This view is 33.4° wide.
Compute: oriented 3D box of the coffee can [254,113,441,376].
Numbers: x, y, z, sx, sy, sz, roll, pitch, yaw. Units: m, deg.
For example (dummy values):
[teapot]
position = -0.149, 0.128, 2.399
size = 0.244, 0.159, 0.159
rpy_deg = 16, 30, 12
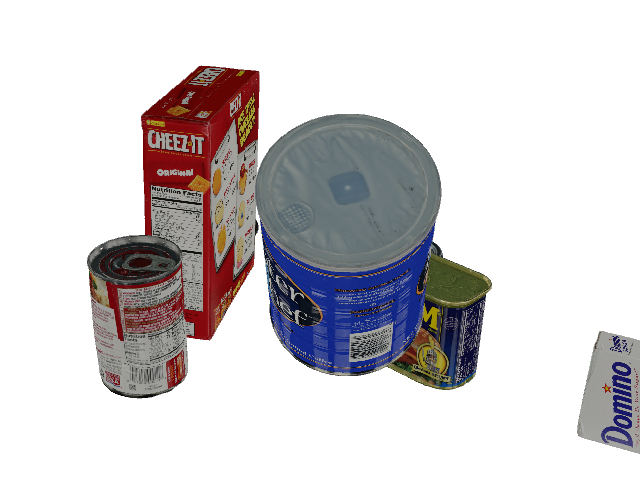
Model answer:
[coffee can]
position = 0.016, 0.007, 0.643
size = 0.103, 0.103, 0.140
rpy_deg = 0, -32, 1

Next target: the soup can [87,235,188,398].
[soup can]
position = -0.133, 0.056, 0.786
size = 0.068, 0.102, 0.068
rpy_deg = 0, 28, 0

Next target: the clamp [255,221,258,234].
[clamp]
position = -0.144, 0.022, 1.245
size = 0.120, 0.039, 0.171
rpy_deg = -8, 37, 21

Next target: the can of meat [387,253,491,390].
[can of meat]
position = 0.080, 0.060, 0.844
size = 0.102, 0.084, 0.057
rpy_deg = 24, 34, 36

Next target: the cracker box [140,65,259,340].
[cracker box]
position = -0.112, -0.039, 1.007
size = 0.072, 0.214, 0.164
rpy_deg = 7, 26, 10

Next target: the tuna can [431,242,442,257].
[tuna can]
position = 0.077, 0.025, 1.045
size = 0.086, 0.034, 0.086
rpy_deg = -1, 24, 0

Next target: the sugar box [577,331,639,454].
[sugar box]
position = 0.316, 0.146, 0.914
size = 0.176, 0.093, 0.048
rpy_deg = 12, 23, 17
